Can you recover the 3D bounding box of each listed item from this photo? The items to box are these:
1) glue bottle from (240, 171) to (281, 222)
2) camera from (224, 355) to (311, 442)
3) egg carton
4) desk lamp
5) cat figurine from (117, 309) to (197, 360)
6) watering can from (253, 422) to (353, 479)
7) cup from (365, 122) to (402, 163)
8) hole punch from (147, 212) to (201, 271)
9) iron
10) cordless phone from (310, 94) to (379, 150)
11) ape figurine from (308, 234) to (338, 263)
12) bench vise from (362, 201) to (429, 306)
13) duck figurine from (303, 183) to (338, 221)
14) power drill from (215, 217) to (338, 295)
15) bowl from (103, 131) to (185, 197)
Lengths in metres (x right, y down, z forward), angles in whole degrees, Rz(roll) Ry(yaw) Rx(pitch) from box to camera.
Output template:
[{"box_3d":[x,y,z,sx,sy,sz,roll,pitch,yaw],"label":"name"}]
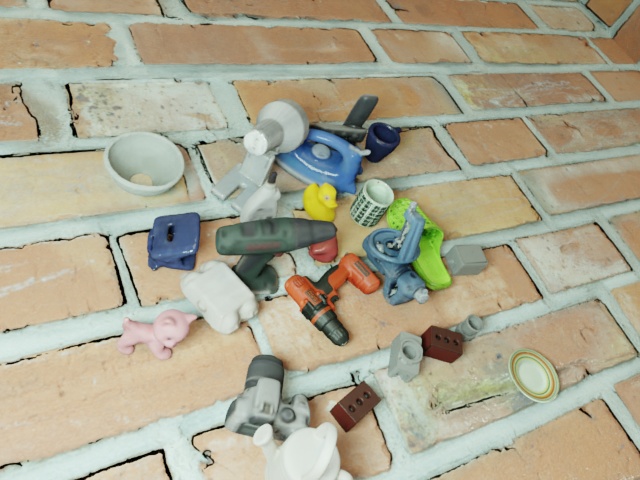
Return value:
[{"box_3d":[-0.119,-0.089,1.242,0.078,0.173,0.037,-5,57,-27],"label":"glue bottle"},{"box_3d":[-0.085,0.279,1.028,0.143,0.100,0.137,16,50,-12],"label":"camera"},{"box_3d":[-0.198,0.112,1.124,0.150,0.069,0.107,45,50,12],"label":"egg carton"},{"box_3d":[-0.129,-0.196,1.291,0.118,0.213,0.203,34,49,3],"label":"desk lamp"},{"box_3d":[-0.288,0.158,1.017,0.128,0.117,0.067,11,51,-16],"label":"cat figurine"},{"box_3d":[-0.026,0.359,0.932,0.173,0.194,0.101,10,52,-17],"label":"watering can"},{"box_3d":[0.167,-0.261,1.553,0.118,0.095,0.091,-30,71,-37],"label":"cup"},{"box_3d":[-0.293,0.000,1.151,0.101,0.091,0.108,8,53,-19],"label":"hole punch"},{"box_3d":[-0.005,-0.219,1.413,0.258,0.141,0.119,23,49,-6],"label":"iron"},{"box_3d":[0.063,-0.317,1.489,0.148,0.185,0.094,-3,57,-26],"label":"cordless phone"},{"box_3d":[0.012,0.005,1.284,0.076,0.092,0.078,46,50,13],"label":"ape figurine"},{"box_3d":[0.197,0.029,1.264,0.122,0.219,0.207,-32,72,-38],"label":"bench vise"},{"box_3d":[0.007,-0.101,1.366,0.078,0.086,0.104,-15,62,-32],"label":"duck figurine"},{"box_3d":[-0.101,0.027,1.139,0.230,0.208,0.075,0,55,-24],"label":"power drill"},{"box_3d":[-0.381,-0.152,1.237,0.168,0.074,0.167,12,51,-15],"label":"bowl"}]
